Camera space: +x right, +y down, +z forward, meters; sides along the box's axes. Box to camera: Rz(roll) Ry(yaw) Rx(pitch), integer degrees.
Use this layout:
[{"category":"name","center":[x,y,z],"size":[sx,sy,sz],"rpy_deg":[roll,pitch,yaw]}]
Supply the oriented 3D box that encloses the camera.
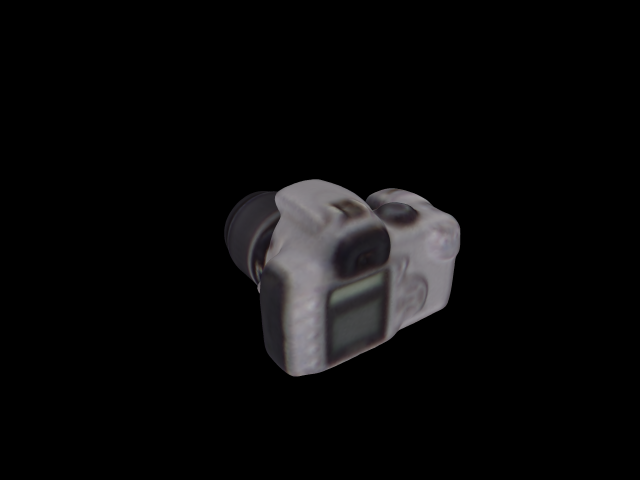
[{"category":"camera","center":[0.004,0.001,0.400],"size":[0.143,0.101,0.136],"rpy_deg":[-19,34,-31]}]
